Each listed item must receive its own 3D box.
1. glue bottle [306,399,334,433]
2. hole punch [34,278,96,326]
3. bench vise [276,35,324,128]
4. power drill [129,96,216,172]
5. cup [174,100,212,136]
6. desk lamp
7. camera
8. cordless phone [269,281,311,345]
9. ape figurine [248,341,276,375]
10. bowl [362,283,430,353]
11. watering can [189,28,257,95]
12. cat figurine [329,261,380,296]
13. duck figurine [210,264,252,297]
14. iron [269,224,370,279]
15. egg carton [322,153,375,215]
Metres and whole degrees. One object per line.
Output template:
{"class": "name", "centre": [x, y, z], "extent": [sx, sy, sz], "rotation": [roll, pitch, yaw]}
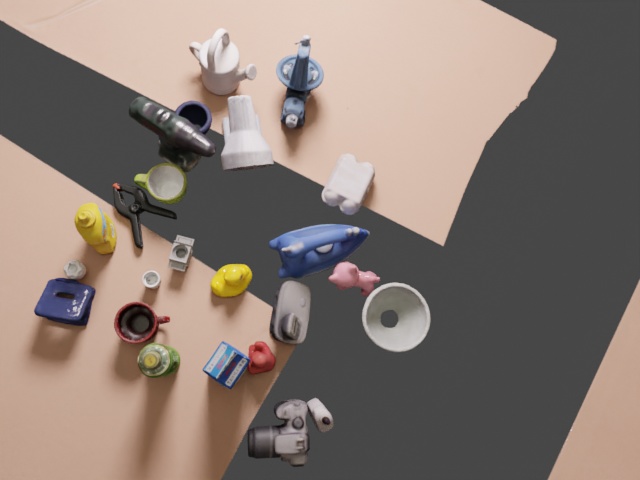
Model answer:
{"class": "glue bottle", "centre": [0.005, 0.397, 1.280], "extent": [0.037, 0.173, 0.078], "rotation": [-28, 83, -12]}
{"class": "hole punch", "centre": [-0.577, 0.137, 1.299], "extent": [0.108, 0.091, 0.101], "rotation": [10, 77, -5]}
{"class": "bench vise", "centre": [-0.042, -0.390, 1.419], "extent": [0.121, 0.219, 0.207], "rotation": [-8, 79, -9]}
{"class": "power drill", "centre": [-0.337, -0.239, 1.352], "extent": [0.229, 0.208, 0.076], "rotation": [33, 76, 0]}
{"class": "cup", "centre": [-0.313, -0.273, 1.421], "extent": [0.092, 0.095, 0.118], "rotation": [6, 77, -6]}
{"class": "desk lamp", "centre": [-0.183, -0.241, 1.371], "extent": [0.118, 0.213, 0.203], "rotation": [-8, 79, -9]}
{"class": "camera", "centre": [-0.095, 0.440, 1.295], "extent": [0.137, 0.100, 0.143], "rotation": [-1, 78, -8]}
{"class": "cordless phone", "centre": [-0.063, 0.163, 1.315], "extent": [0.094, 0.185, 0.147], "rotation": [6, 77, -6]}
{"class": "ape figurine", "centre": [-0.139, 0.277, 1.328], "extent": [0.076, 0.092, 0.078], "rotation": [34, 76, 1]}
{"class": "bowl", "centre": [0.180, 0.191, 1.399], "extent": [0.167, 0.074, 0.167], "rotation": [2, 78, -7]}
{"class": "watering can", "centre": [-0.241, -0.447, 1.417], "extent": [0.173, 0.194, 0.101], "rotation": [5, 77, -6]}
{"class": "cat figurine", "centre": [0.083, 0.089, 1.386], "extent": [0.128, 0.117, 0.067], "rotation": [11, 77, -5]}
{"class": "duck figurine", "centre": [-0.211, 0.092, 1.361], "extent": [0.105, 0.086, 0.077], "rotation": [-27, 83, -12]}
{"class": "iron", "centre": [0.013, 0.005, 1.382], "extent": [0.258, 0.141, 0.118], "rotation": [-18, 81, -11]}
{"class": "egg carton", "centre": [0.074, -0.142, 1.459], "extent": [0.107, 0.069, 0.150], "rotation": [25, 76, -2]}
